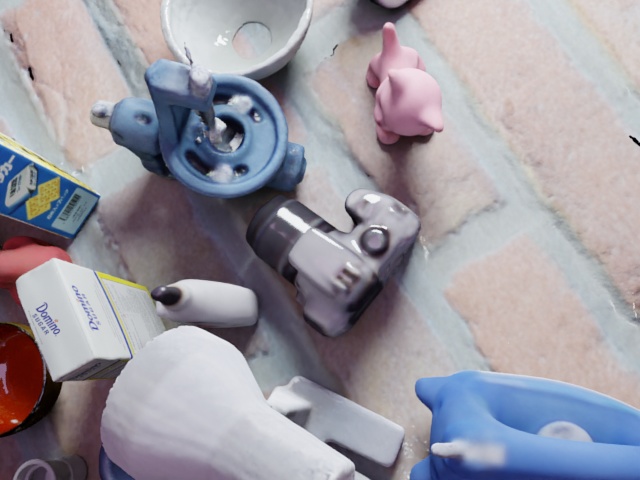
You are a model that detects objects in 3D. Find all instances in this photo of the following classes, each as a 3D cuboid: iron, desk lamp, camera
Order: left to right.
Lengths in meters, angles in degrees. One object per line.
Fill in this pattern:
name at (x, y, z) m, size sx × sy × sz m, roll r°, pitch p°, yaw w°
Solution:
desk lamp at (-0.040, 0.161, 0.466) m, size 0.203 × 0.214 × 0.118 m, roll 22°, pitch 83°, yaw 13°
camera at (0.005, 0.002, 0.549) m, size 0.136 × 0.101 × 0.143 m, roll 36°, pitch 86°, yaw 14°
iron at (0.204, 0.173, 0.463) m, size 0.258 × 0.141 × 0.119 m, roll 2°, pitch 79°, yaw 9°

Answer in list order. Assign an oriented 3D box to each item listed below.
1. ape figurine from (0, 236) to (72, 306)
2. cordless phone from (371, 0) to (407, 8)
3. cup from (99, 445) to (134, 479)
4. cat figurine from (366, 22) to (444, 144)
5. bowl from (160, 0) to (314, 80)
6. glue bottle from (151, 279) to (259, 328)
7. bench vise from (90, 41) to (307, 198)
ape figurine at (-0.311, 0.030, 0.597) m, size 0.076 × 0.092 × 0.078 m, roll -2°, pitch 78°, yaw 9°
cordless phone at (0.083, -0.337, 0.563) m, size 0.094 × 0.185 × 0.147 m, roll 44°, pitch 88°, yaw 15°
cup at (-0.135, 0.209, 0.532) m, size 0.091 × 0.095 × 0.117 m, roll -33°, pitch 76°, yaw 1°
cat figurine at (0.081, -0.149, 0.560) m, size 0.067 × 0.118 × 0.128 m, roll -13°, pitch 77°, yaw 6°
bowl at (-0.082, -0.238, 0.626) m, size 0.167 × 0.075 × 0.167 m, roll -2°, pitch 78°, yaw 8°
glue bottle at (-0.112, 0.057, 0.519) m, size 0.078 × 0.173 × 0.037 m, roll -6°, pitch 78°, yaw 8°
bench vise at (-0.129, -0.099, 0.529) m, size 0.207 × 0.220 × 0.121 m, roll -5°, pitch 78°, yaw 8°
